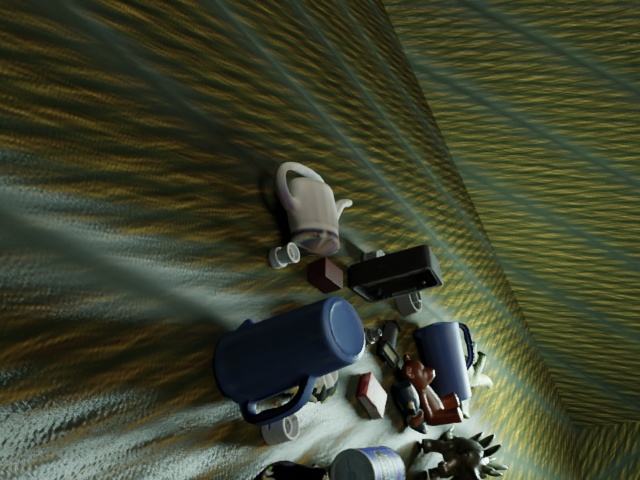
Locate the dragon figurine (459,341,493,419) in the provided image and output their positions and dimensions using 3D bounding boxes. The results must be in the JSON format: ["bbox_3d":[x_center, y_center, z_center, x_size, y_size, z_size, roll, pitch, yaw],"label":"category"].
[{"bbox_3d":[0.511,0.505,1.806,0.404,0.121,0.248,50,50,-28],"label":"dragon figurine"}]

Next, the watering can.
[{"bbox_3d":[0.004,-0.064,1.265,0.345,0.103,0.228,23,53,-53],"label":"watering can"}]

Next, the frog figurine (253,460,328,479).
[{"bbox_3d":[-0.062,0.449,0.831,0.139,0.123,0.157,-37,141,-70],"label":"frog figurine"}]
